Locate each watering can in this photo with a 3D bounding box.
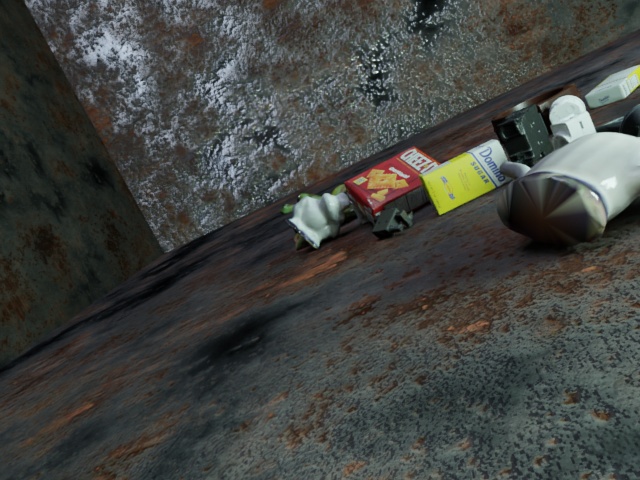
[{"bbox_3d":[0.339,-0.079,0.733,0.227,0.103,0.347,-31,13,-23],"label":"watering can"}]

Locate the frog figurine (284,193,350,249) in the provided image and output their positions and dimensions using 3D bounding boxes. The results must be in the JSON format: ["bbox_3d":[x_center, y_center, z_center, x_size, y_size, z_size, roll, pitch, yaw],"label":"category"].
[{"bbox_3d":[0.004,-0.068,1.359,0.160,0.139,0.121,-46,-18,-2],"label":"frog figurine"}]

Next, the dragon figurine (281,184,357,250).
[{"bbox_3d":[0.044,-0.089,1.570,0.243,0.120,0.417,9,35,42],"label":"dragon figurine"}]
